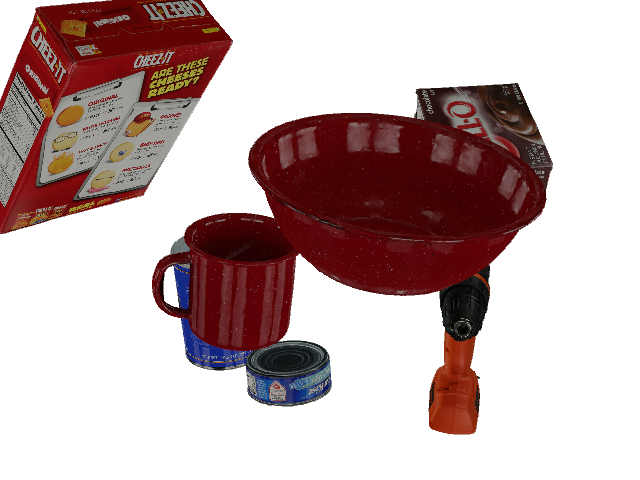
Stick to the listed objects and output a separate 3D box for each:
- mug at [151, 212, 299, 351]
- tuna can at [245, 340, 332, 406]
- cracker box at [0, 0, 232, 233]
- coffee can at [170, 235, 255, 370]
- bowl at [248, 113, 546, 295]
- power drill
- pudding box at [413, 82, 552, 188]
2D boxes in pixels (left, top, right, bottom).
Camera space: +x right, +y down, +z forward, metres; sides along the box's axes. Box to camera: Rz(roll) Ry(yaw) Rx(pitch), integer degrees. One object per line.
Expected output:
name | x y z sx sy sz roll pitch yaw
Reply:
mug | -0.074 0.034 0.837 0.117 0.081 0.093 -4 27 -19
tuna can | -0.032 0.132 1.070 0.086 0.034 0.086 -4 19 1
cracker box | -0.194 -0.111 0.923 0.163 0.072 0.214 -20 -24 -44
coffee can | -0.119 0.068 1.271 0.103 0.140 0.103 -4 26 2
bowl | 0.039 -0.016 0.588 0.162 0.055 0.162 6 27 -3
power drill | 0.151 0.112 1.151 0.057 0.188 0.184 7 25 8
pudding box | 0.130 -0.081 0.875 0.090 0.039 0.113 -4 42 -6
